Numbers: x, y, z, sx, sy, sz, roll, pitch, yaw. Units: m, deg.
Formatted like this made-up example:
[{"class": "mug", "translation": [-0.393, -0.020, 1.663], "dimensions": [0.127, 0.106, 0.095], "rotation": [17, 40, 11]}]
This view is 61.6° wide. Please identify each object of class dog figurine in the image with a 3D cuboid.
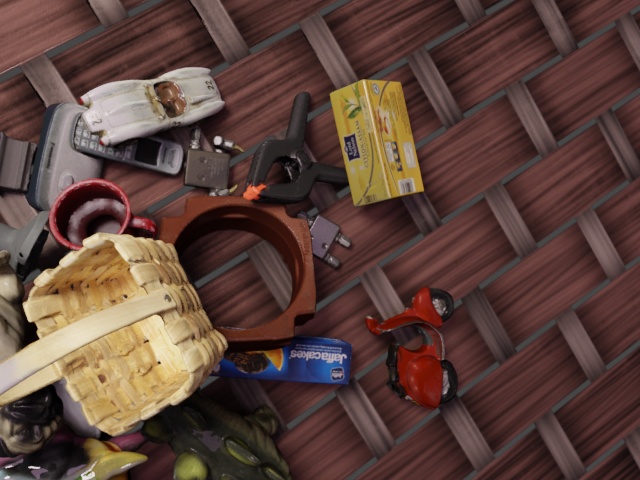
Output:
[{"class": "dog figurine", "translation": [-0.345, 0.123, 0.584], "dimensions": [0.121, 0.172, 0.190], "rotation": [-27, 108, 11]}, {"class": "dog figurine", "translation": [-0.315, 0.240, 0.630], "dimensions": [0.219, 0.108, 0.191], "rotation": [-5, 91, -17]}]

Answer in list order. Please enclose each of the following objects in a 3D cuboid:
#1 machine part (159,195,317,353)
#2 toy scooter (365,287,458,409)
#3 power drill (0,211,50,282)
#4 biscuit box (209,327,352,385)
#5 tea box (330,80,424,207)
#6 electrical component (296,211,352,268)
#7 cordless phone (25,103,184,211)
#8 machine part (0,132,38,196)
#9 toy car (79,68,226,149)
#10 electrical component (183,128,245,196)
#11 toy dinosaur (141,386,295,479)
[{"class": "machine part", "translation": [-0.112, 0.046, 0.718], "dimensions": [0.201, 0.087, 0.201], "rotation": [0, 66, -14]}, {"class": "toy scooter", "translation": [0.134, 0.162, 0.806], "dimensions": [0.135, 0.075, 0.183], "rotation": [0, 86, -13]}, {"class": "power drill", "translation": [-0.426, -0.031, 0.615], "dimensions": [0.207, 0.232, 0.086], "rotation": [18, 58, -20]}, {"class": "biscuit box", "translation": [-0.057, 0.166, 0.771], "dimensions": [0.203, 0.059, 0.062], "rotation": [7, 88, -12]}, {"class": "tea box", "translation": [0.084, -0.140, 0.783], "dimensions": [0.098, 0.068, 0.169], "rotation": [-13, 90, -48]}, {"class": "electrical component", "translation": [-0.002, -0.002, 0.805], "dimensions": [0.094, 0.021, 0.063], "rotation": [32, 83, -10]}, {"class": "cordless phone", "translation": [-0.284, -0.091, 0.724], "dimensions": [0.184, 0.089, 0.146], "rotation": [12, 86, -31]}, {"class": "machine part", "translation": [-0.450, -0.105, 0.702], "dimensions": [0.139, 0.039, 0.084], "rotation": [11, 92, -13]}, {"class": "toy car", "translation": [-0.216, -0.178, 0.710], "dimensions": [0.202, 0.056, 0.073], "rotation": [-30, 99, -42]}, {"class": "electrical component", "translation": [-0.152, -0.102, 0.760], "dimensions": [0.078, 0.045, 0.102], "rotation": [12, 87, -19]}, {"class": "toy dinosaur", "translation": [-0.107, 0.278, 0.690], "dimensions": [0.471, 0.198, 0.105], "rotation": [33, 86, -8]}]
